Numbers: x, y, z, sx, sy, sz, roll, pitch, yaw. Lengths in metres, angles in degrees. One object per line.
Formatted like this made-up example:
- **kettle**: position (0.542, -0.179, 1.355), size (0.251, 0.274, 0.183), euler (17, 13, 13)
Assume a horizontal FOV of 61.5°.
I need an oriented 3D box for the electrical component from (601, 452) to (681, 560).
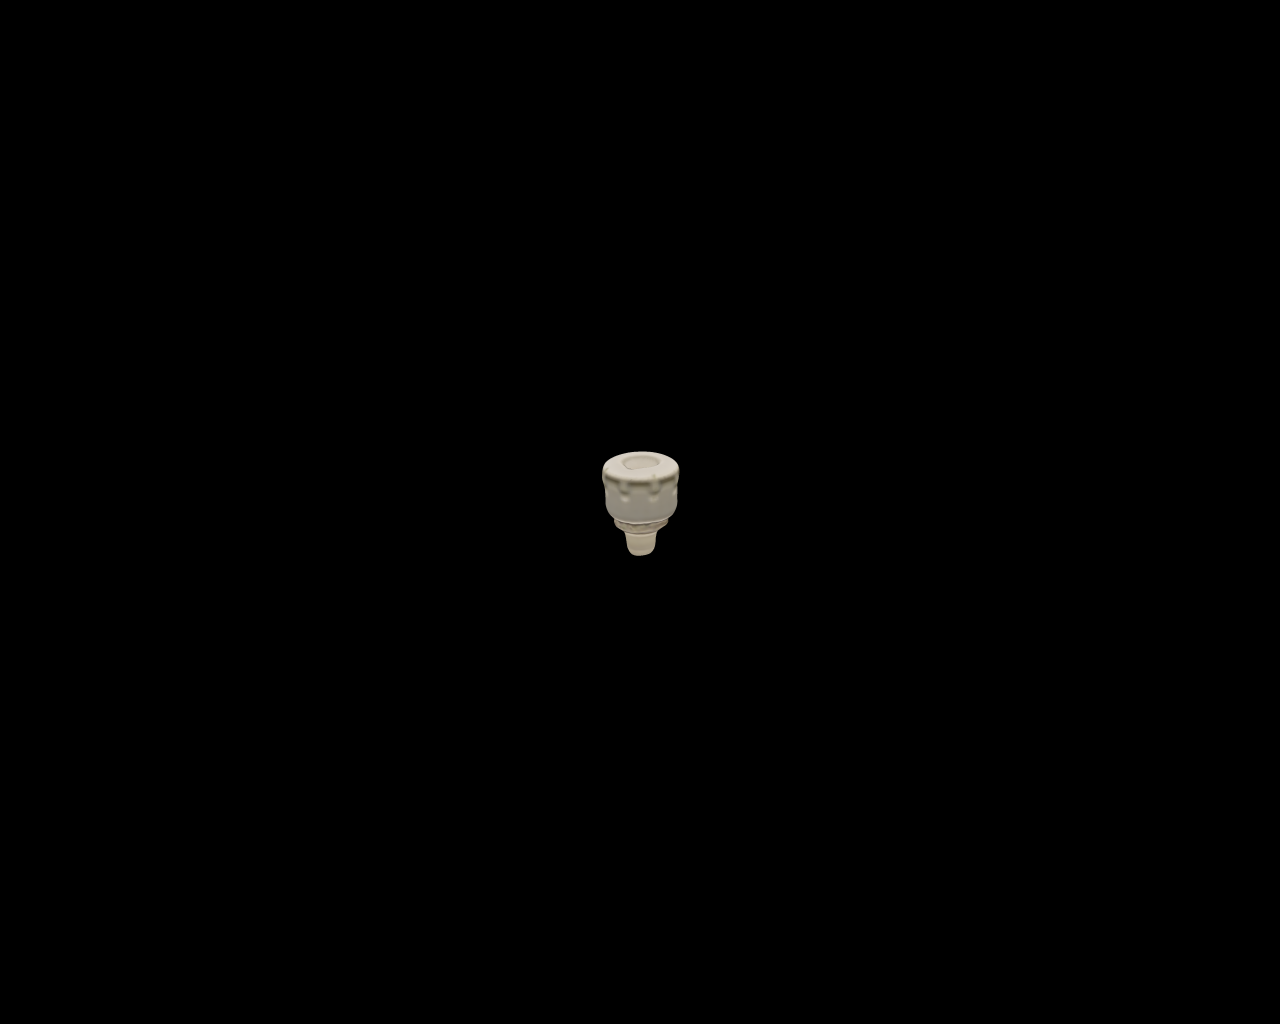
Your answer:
- **electrical component**: position (0.001, -0.003, 0.650), size (0.048, 0.062, 0.048), euler (0, 22, 0)
